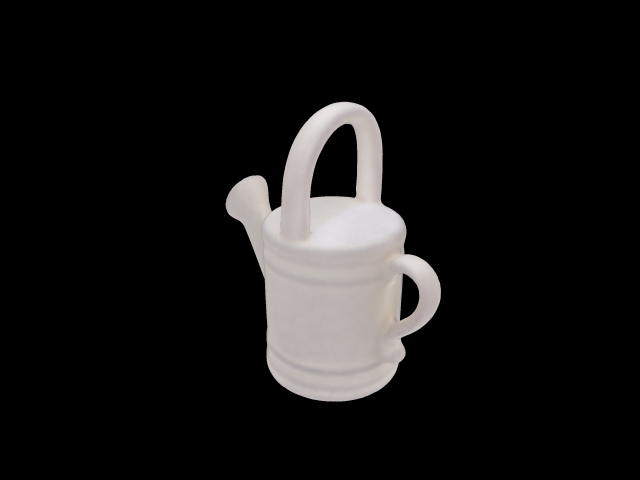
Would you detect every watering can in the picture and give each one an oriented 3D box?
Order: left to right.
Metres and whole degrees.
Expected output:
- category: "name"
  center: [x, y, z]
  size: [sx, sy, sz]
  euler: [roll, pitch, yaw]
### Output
- category: "watering can"
  center: [0.002, 0.002, 0.398]
  size: [0.172, 0.194, 0.101]
  euler: [8, 26, 17]
